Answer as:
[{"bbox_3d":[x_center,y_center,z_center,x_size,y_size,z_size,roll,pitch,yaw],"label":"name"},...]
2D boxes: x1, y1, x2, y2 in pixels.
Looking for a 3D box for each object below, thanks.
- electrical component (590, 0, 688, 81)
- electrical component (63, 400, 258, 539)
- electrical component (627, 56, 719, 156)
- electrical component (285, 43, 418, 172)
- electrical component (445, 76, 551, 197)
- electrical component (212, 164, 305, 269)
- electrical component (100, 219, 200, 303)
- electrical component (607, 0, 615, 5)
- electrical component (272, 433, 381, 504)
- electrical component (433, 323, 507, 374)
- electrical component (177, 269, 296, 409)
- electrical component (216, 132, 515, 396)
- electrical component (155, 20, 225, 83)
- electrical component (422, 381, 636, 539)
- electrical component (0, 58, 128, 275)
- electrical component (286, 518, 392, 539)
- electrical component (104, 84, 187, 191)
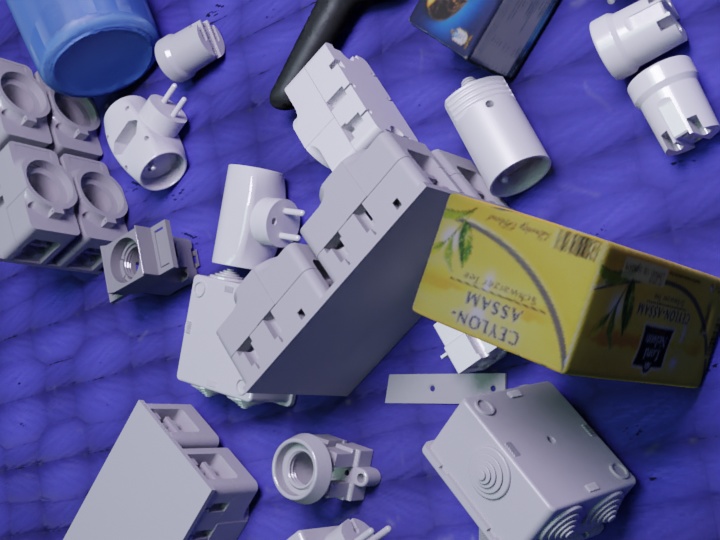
[{"bbox_3d":[0.168,-0.142,0.648,0.046,0.040,0.040,-26,68,27],"label":"electrical component"},{"bbox_3d":[-0.165,0.209,0.849,0.105,0.060,0.186,42,109,35],"label":"electrical component"},{"bbox_3d":[0.184,-0.095,0.628,0.040,0.040,0.046,-32,71,31],"label":"electrical component"},{"bbox_3d":[-0.010,-0.109,0.776,0.056,0.050,0.089,-44,59,25],"label":"electrical component"},{"bbox_3d":[0.087,-0.093,0.701,0.043,0.043,0.081,-39,61,28],"label":"electrical component"},{"bbox_3d":[-0.073,-0.038,0.820,0.079,0.044,0.077,10,90,39],"label":"electrical component"},{"bbox_3d":[-0.171,-0.005,0.882,0.081,0.064,0.042,-25,70,34],"label":"electrical component"},{"bbox_3d":[0.153,-0.198,0.638,0.047,0.083,0.075,13,92,39],"label":"electrical component"},{"bbox_3d":[-0.028,0.138,0.752,0.066,0.055,0.048,12,91,39],"label":"electrical component"},{"bbox_3d":[0.075,0.031,0.693,0.066,0.048,0.055,-39,69,28],"label":"electrical component"},{"bbox_3d":[-0.090,0.052,0.819,0.100,0.048,0.099,11,91,39],"label":"electrical component"},{"bbox_3d":[0.000,0.000,0.718,0.186,0.105,0.060,-49,57,23],"label":"electrical component"},{"bbox_3d":[-0.142,-0.184,0.901,0.046,0.040,0.040,-22,70,29],"label":"electrical component"},{"bbox_3d":[0.100,0.114,0.627,0.099,0.100,0.048,51,127,31],"label":"electrical component"},{"bbox_3d":[-0.281,-0.096,0.956,0.060,0.105,0.186,-37,63,29],"label":"electrical component"},{"bbox_3d":[-0.011,0.193,0.724,0.077,0.066,0.047,-43,60,26],"label":"electrical component"},{"bbox_3d":[-0.173,-0.121,0.913,0.079,0.043,0.077,-50,57,22],"label":"electrical component"}]
